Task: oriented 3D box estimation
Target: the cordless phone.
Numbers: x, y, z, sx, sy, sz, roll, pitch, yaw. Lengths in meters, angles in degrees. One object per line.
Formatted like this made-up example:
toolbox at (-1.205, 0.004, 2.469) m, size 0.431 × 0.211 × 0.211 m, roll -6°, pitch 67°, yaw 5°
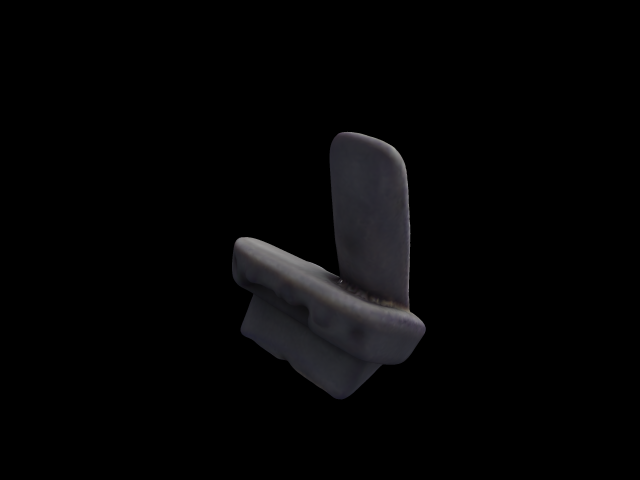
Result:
cordless phone at (0.004, 0.001, 0.400) m, size 0.147 × 0.185 × 0.094 m, roll 22°, pitch 40°, yaw 30°
